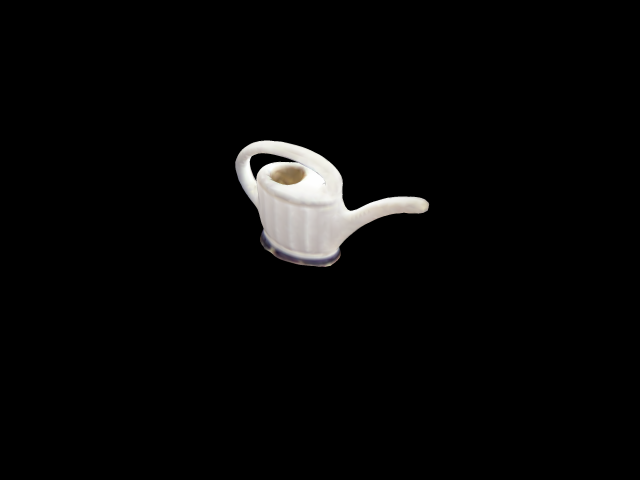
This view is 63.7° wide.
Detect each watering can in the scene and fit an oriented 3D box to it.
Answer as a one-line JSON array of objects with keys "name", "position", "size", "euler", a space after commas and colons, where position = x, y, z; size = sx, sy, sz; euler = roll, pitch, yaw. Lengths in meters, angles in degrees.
[{"name": "watering can", "position": [0.003, -0.043, 0.850], "size": [0.350, 0.219, 0.106], "euler": [23, 47, 23]}]
